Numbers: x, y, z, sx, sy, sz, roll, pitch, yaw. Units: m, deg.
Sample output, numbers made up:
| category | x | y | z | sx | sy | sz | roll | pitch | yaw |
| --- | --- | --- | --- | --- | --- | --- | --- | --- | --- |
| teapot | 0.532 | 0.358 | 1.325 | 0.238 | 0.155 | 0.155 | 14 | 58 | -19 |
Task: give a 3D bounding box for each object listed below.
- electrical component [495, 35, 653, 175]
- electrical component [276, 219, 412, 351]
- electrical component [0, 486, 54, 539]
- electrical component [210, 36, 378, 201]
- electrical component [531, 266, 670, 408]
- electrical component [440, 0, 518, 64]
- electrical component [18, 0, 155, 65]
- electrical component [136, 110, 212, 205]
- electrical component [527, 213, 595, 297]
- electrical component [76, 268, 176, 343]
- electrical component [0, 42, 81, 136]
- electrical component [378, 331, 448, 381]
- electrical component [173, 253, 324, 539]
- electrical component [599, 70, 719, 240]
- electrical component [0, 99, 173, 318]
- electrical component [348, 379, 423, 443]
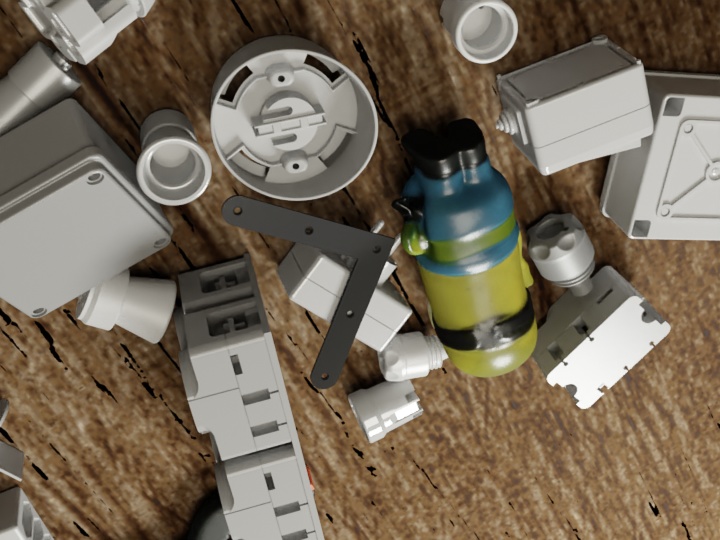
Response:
| category | x | y | z | sx | sy | sz | roll | pitch | yaw |
| --- | --- | --- | --- | --- | --- | --- | --- | --- | --- |
| electrical component | 0.136 | -0.104 | 0.712 | 0.096 | 0.061 | 0.061 | -21 | 121 | -2 |
| electrical component | 0.000 | 0.000 | 0.743 | 0.083 | 0.047 | 0.075 | 32 | 102 | -27 |
| electrical component | -0.269 | 0.216 | 0.793 | 0.076 | 0.047 | 0.083 | -21 | 121 | -2 |
| electrical component | -0.044 | -0.095 | 0.669 | 0.099 | 0.064 | 0.099 | -6 | 119 | -11 |
| electrical component | 0.176 | 0.048 | 0.808 | 0.050 | 0.055 | 0.089 | 37 | 104 | -28 |
| electrical component | 0.073 | -0.156 | 0.676 | 0.040 | 0.046 | 0.040 | -6 | 119 | -11 |
| electrical component | -0.154 | -0.156 | 0.607 | 0.057 | 0.078 | 0.058 | -43 | 122 | -14 |
| electrical component | -0.117 | -0.073 | 0.663 | 0.044 | 0.065 | 0.044 | -6 | 119 | -11 |
| electrical component | 0.150 | -0.008 | 0.779 | 0.043 | 0.043 | 0.062 | -32 | 122 | 4 |
| electrical component | -0.156 | 0.021 | 0.716 | 0.055 | 0.045 | 0.045 | 18 | 112 | -22 |
| electrical component | -0.199 | -0.103 | 0.641 | 0.065 | 0.044 | 0.044 | -43 | 119 | 5 |
| electrical component | 0.046 | 0.062 | 0.796 | 0.061 | 0.035 | 0.035 | -8 | 120 | -12 |
| electrical component | -0.079 | 0.099 | 0.743 | 0.060 | 0.105 | 0.186 | -15 | 121 | -6 |
| electrical component | 0.236 | -0.079 | 0.753 | 0.109 | 0.056 | 0.108 | 1 | 118 | -14 |
| electrical component | -0.186 | -0.034 | 0.647 | 0.109 | 0.056 | 0.108 | -29 | 153 | 2 |
| electrical component | 0.020 | 0.103 | 0.809 | 0.046 | 0.040 | 0.040 | -25 | 121 | -7 |
